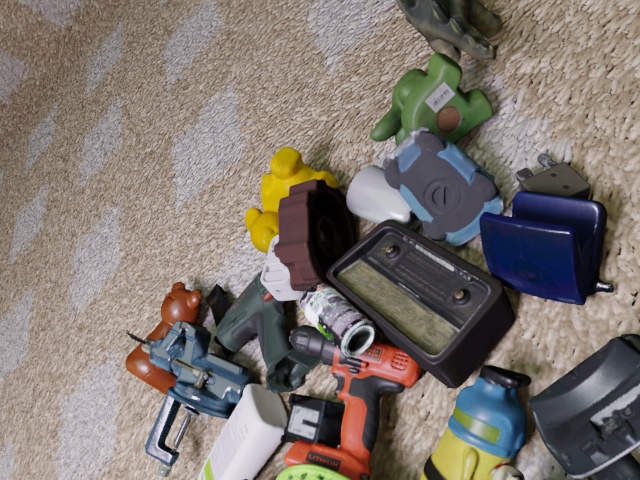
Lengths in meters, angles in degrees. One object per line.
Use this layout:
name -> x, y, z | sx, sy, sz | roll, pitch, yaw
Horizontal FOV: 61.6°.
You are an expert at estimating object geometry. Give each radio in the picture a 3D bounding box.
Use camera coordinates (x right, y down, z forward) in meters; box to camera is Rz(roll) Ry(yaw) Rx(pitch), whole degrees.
radio -> 0.125, 0.070, 0.695 | 0.131, 0.073, 0.230 | -43, 42, -9

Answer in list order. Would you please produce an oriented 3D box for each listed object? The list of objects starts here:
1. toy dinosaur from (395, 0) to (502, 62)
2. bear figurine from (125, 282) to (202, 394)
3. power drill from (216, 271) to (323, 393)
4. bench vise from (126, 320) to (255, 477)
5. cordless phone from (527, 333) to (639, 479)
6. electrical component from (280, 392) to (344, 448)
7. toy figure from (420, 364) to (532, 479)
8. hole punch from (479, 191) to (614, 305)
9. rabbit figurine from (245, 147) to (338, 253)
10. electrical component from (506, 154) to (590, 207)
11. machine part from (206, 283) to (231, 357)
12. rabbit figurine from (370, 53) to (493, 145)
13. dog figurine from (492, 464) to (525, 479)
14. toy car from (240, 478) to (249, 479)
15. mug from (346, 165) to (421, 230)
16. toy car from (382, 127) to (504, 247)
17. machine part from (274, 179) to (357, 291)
toy dinosaur -> 0.171, -0.355, 0.805 | 0.105, 0.198, 0.472 | -47, 43, 21
bear figurine -> -0.282, 0.189, 1.044 | 0.120, 0.131, 0.196 | 7, 57, 45
power drill -> -0.060, 0.123, 0.865 | 0.232, 0.086, 0.207 | -42, 50, 7
bench vise -> -0.233, 0.264, 0.900 | 0.224, 0.128, 0.240 | 20, 80, 8
cordless phone -> 0.301, 0.193, 0.496 | 0.146, 0.088, 0.184 | -45, 56, 18
electrical component -> 0.003, 0.261, 0.758 | 0.119, 0.047, 0.075 | -7, 65, 41
toy figure -> 0.172, 0.225, 0.591 | 0.089, 0.082, 0.180 | 15, 87, 66
hole punch -> 0.243, 0.013, 0.597 | 0.142, 0.092, 0.115 | 13, 115, 43
rabbit figurine -> -0.073, -0.051, 0.922 | 0.162, 0.122, 0.173 | -28, 34, 54
electrical component -> 0.279, -0.054, 0.659 | 0.078, 0.045, 0.102 | -29, 48, -6
machine part -> -0.176, 0.145, 1.001 | 0.084, 0.039, 0.139 | -52, 45, 19
rabbit figurine -> 0.159, -0.198, 0.822 | 0.159, 0.121, 0.170 | -54, 24, 19
dog figurine -> 0.255, 0.270, 0.450 | 0.191, 0.121, 0.172 | -24, 89, 29
toy car -> -0.037, 0.335, 0.685 | 0.202, 0.053, 0.089 | -12, 69, -6
mug -> 0.112, -0.066, 0.806 | 0.107, 0.080, 0.109 | 35, 89, 36
toy car -> 0.165, -0.077, 0.730 | 0.109, 0.161, 0.103 | -46, 0, 23
machine part -> -0.002, -0.002, 0.804 | 0.056, 0.179, 0.179 | -9, 63, 29
